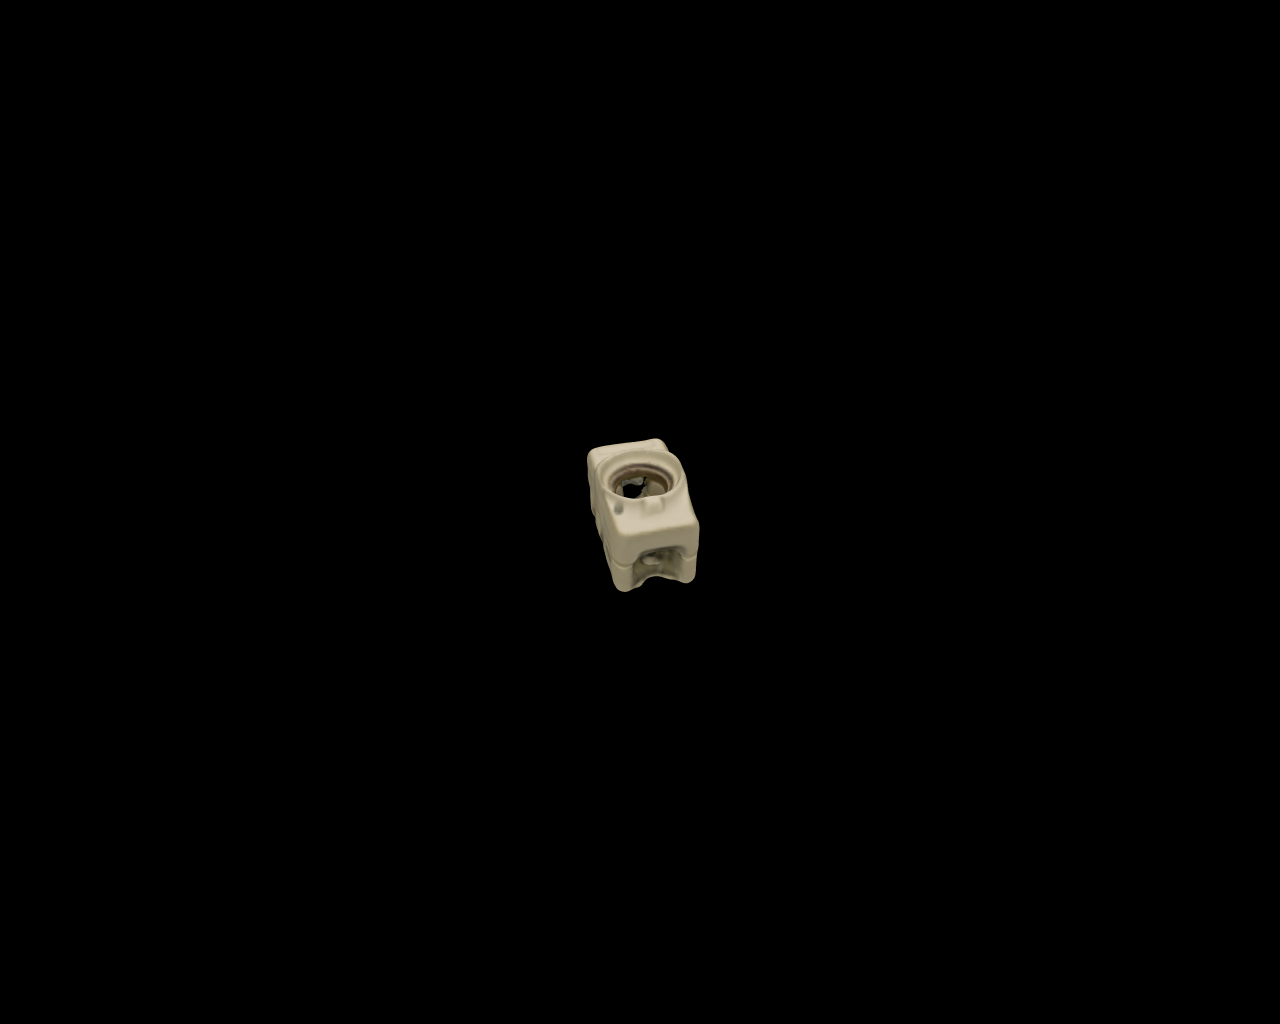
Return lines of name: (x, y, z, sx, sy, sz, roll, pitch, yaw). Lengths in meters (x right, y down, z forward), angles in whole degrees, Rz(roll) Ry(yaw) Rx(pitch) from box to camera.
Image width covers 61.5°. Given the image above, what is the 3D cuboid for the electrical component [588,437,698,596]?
electrical component: (0.001, -0.003, 0.650, 0.050, 0.055, 0.090, -8, 40, -10)
